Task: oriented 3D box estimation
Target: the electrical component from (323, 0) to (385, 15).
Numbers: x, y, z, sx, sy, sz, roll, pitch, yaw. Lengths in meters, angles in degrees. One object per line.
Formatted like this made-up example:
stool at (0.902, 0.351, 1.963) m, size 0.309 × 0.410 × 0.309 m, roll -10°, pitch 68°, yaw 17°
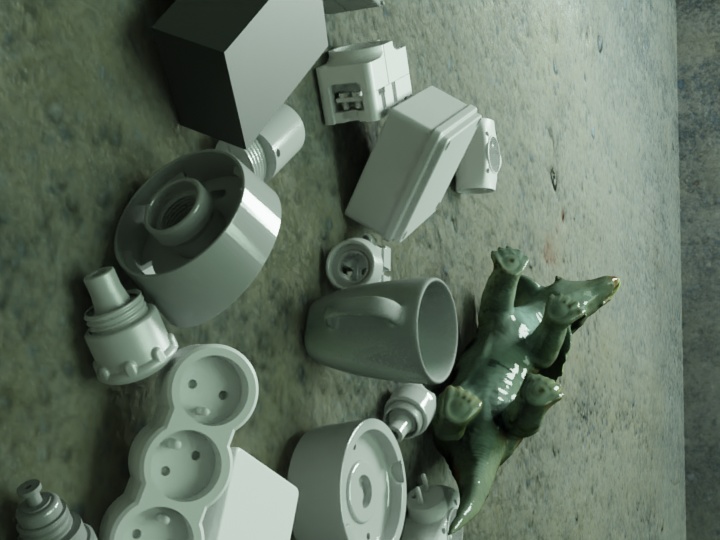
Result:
electrical component at (-0.021, -0.242, 0.843) m, size 0.096 × 0.061 × 0.061 m, roll 19°, pitch 70°, yaw -64°

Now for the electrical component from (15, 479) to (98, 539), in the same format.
electrical component at (-0.153, 0.140, 0.541) m, size 0.040 × 0.040 × 0.078 m, roll -54°, pitch 135°, yaw -54°

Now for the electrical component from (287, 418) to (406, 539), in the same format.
electrical component at (-0.015, 0.167, 0.813) m, size 0.108 × 0.060 × 0.108 m, roll 22°, pitch 65°, yaw -60°

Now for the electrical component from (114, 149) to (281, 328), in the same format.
electrical component at (-0.092, -0.019, 0.627) m, size 0.064 × 0.099 × 0.099 m, roll 50°, pitch 43°, yaw -44°

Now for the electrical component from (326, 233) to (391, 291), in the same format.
electrical component at (0.000, 0.000, 0.885) m, size 0.055 × 0.048 × 0.066 m, roll 25°, pitch 65°, yaw -71°

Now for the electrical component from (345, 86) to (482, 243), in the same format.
electrical component at (0.047, -0.092, 0.928) m, size 0.109 × 0.056 × 0.108 m, roll -41°, pitch 159°, yaw -60°

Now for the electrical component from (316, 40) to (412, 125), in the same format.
electrical component at (0.004, -0.160, 0.904) m, size 0.089 × 0.050 × 0.055 m, roll -42°, pitch 126°, yaw -60°

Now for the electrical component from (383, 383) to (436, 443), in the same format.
electrical component at (0.041, 0.131, 0.964) m, size 0.062 × 0.043 × 0.043 m, roll -48°, pitch 130°, yaw -55°

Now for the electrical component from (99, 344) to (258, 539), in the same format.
electrical component at (-0.108, 0.109, 0.619) m, size 0.052 × 0.074 × 0.138 m, roll 23°, pitch 78°, yaw -19°

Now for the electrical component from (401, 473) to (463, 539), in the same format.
electrical component at (0.065, 0.228, 1.005) m, size 0.077 × 0.044 × 0.079 m, roll -55°, pitch 135°, yaw -54°

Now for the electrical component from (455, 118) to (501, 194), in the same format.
electrical component at (0.133, -0.122, 1.190) m, size 0.079 × 0.044 × 0.077 m, roll 10°, pitch 78°, yaw -65°

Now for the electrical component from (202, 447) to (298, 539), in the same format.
electrical component at (-0.086, 0.166, 0.675) m, size 0.099 × 0.048 × 0.099 m, roll 50°, pitch 43°, yaw -53°

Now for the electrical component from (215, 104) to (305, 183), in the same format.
electrical component at (-0.073, -0.081, 0.734) m, size 0.081 × 0.043 × 0.043 m, roll -55°, pitch 136°, yaw -54°

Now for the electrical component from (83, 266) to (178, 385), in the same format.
electrical component at (-0.132, 0.029, 0.594) m, size 0.048 × 0.048 × 0.062 m, roll -50°, pitch 124°, yaw -56°
